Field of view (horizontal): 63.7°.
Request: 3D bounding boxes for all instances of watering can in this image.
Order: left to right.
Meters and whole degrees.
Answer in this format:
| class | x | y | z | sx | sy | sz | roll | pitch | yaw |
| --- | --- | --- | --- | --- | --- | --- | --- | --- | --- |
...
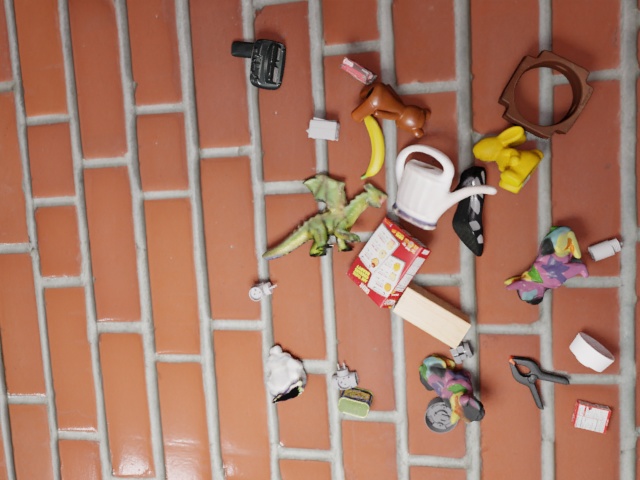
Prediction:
| class | x | y | z | sx | sy | sz | roll | pitch | yaw |
| --- | --- | --- | --- | --- | --- | --- | --- | --- | --- |
| watering can | 0.315 | -0.127 | 1.413 | 0.353 | 0.104 | 0.220 | 42 | 126 | 45 |

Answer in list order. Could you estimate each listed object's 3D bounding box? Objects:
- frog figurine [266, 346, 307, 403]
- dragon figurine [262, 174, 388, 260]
| class | x | y | z | sx | sy | sz | roll | pitch | yaw |
| --- | --- | --- | --- | --- | --- | --- | --- | --- | --- |
| frog figurine | -0.118 | 0.424 | 1.647 | 0.135 | 0.122 | 0.163 | -48 | 49 | 22 |
| dragon figurine | 0.005 | -0.079 | 1.569 | 0.409 | 0.121 | 0.245 | -8 | 77 | 11 |
